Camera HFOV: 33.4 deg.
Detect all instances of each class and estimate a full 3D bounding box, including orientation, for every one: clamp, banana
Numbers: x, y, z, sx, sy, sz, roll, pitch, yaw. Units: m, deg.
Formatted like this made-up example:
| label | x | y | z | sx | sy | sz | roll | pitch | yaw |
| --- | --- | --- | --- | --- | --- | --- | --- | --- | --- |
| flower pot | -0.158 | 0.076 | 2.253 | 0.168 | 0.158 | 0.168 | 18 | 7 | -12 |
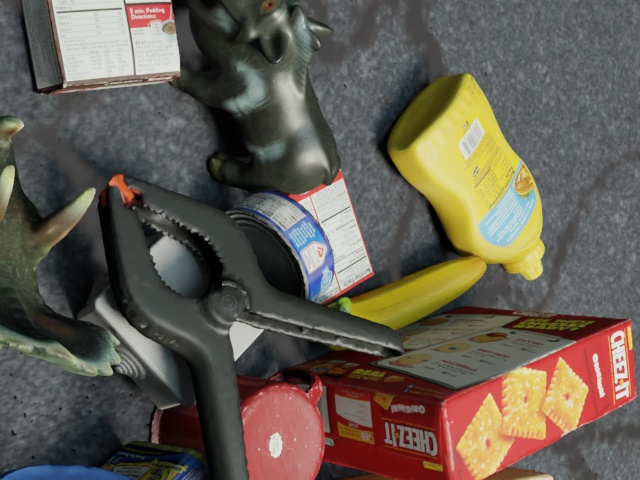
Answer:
| label | x | y | z | sx | sy | sz | roll | pitch | yaw |
| --- | --- | --- | --- | --- | --- | --- | --- | --- | --- |
| clamp | -0.051 | 0.041 | 0.646 | 0.164 | 0.036 | 0.210 | -35 | 89 | -34 |
| banana | 0.056 | 0.050 | 0.810 | 0.197 | 0.070 | 0.037 | -16 | 82 | -51 |

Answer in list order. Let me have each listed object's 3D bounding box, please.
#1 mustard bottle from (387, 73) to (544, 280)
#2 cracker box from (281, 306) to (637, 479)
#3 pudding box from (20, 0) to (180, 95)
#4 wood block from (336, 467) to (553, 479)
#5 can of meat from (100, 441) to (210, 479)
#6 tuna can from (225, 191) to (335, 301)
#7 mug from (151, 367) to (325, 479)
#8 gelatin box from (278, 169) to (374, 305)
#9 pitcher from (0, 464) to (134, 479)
| label | x | y | z | sx | sy | sz | roll | pitch | yaw |
| --- | --- | --- | --- | --- | --- | --- | --- | --- | --- |
| mustard bottle | 0.135 | -0.038 | 0.886 | 0.191 | 0.058 | 0.096 | 52 | 58 | -28 |
| cracker box | 0.104 | 0.109 | 0.787 | 0.213 | 0.164 | 0.072 | -14 | 100 | -40 |
| pudding box | -0.138 | -0.151 | 0.662 | 0.089 | 0.039 | 0.113 | -13 | 96 | -40 |
| wood block | 0.079 | 0.226 | 0.811 | 0.205 | 0.091 | 0.090 | 3 | 86 | -41 |
| can of meat | -0.111 | 0.168 | 0.640 | 0.083 | 0.102 | 0.057 | -42 | 114 | -36 |
| tuna can | -0.032 | 0.010 | 0.721 | 0.033 | 0.086 | 0.086 | -37 | 113 | -38 |
| mug | -0.043 | 0.125 | 0.711 | 0.117 | 0.082 | 0.093 | -37 | 113 | -35 |
| gelatin box | -0.005 | 0.001 | 0.782 | 0.073 | 0.030 | 0.089 | -30 | 109 | -39 |
| pitcher | -0.151 | 0.240 | 0.524 | 0.149 | 0.145 | 0.243 | -23 | 129 | -69 |
